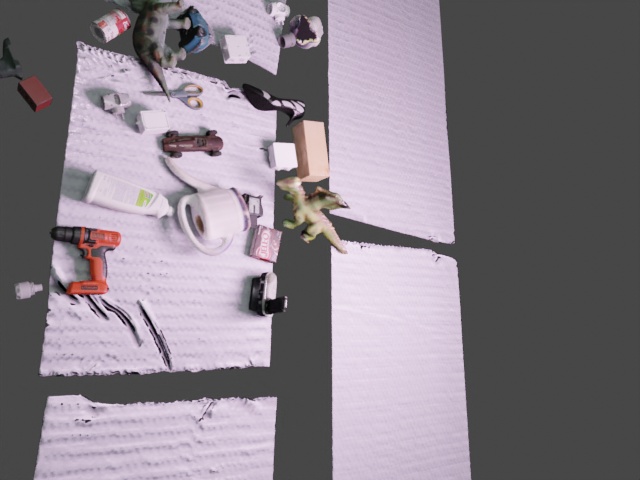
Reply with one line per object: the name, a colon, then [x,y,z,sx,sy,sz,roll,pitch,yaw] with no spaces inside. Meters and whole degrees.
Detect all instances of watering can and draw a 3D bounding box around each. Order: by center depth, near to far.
watering can: [-0.351,-0.121,1.637,0.226,0.102,0.350,-14,78,-35]

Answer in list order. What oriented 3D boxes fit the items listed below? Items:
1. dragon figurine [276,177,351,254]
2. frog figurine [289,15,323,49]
dragon figurine: [0.005,-0.090,1.786,0.407,0.240,0.125,33,59,-21]
frog figurine: [-0.053,-0.824,2.020,0.136,0.121,0.163,34,27,-15]
